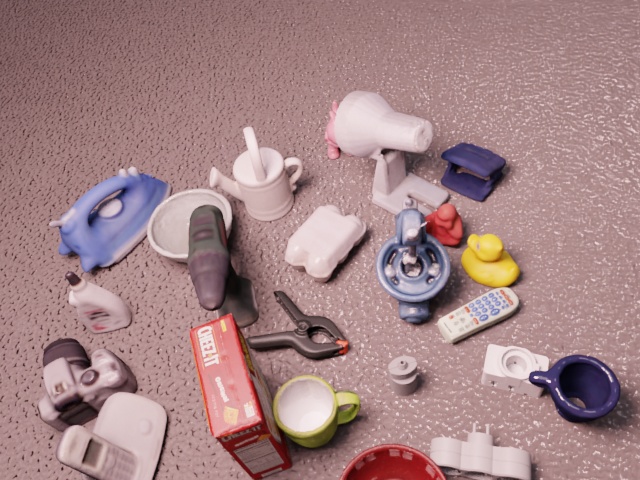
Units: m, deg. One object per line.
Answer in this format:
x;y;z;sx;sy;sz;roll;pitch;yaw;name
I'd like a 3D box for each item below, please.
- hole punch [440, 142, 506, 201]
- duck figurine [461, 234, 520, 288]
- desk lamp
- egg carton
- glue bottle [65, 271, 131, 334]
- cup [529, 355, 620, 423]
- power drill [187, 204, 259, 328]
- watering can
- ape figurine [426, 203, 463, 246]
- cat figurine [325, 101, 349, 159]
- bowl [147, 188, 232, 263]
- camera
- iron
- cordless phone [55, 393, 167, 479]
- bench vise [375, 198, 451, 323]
0.294;-0.148;1.108;0.108;0.091;0.101;29;64;27;hole punch
0.295;0.028;0.983;0.104;0.086;0.078;34;66;29;duck figurine
0.136;-0.160;1.067;0.202;0.214;0.118;31;65;28;desk lamp
0.010;0.004;1.059;0.107;0.069;0.150;28;63;26;egg carton
-0.394;0.104;0.989;0.078;0.173;0.037;-17;53;-2;glue bottle
0.358;0.223;0.826;0.117;0.095;0.092;8;56;15;cup
-0.165;0.062;0.960;0.075;0.209;0.229;-16;53;-2;power drill
-0.122;-0.128;1.099;0.173;0.194;0.100;-32;55;-14;watering can
0.226;-0.032;1.034;0.076;0.092;0.077;-36;56;-16;ape figurine
0.041;-0.235;1.197;0.067;0.118;0.127;-9;53;3;cat figurine
-0.243;-0.016;1.112;0.167;0.075;0.167;-4;54;6;bowl
-0.403;0.219;0.952;0.143;0.101;0.136;-29;55;-11;camera
-0.410;-0.067;1.136;0.118;0.142;0.259;27;63;26;iron
-0.305;0.285;0.836;0.094;0.185;0.147;-2;54;9;cordless phone
0.139;0.004;0.943;0.121;0.220;0.207;-17;53;-2;bench vise
